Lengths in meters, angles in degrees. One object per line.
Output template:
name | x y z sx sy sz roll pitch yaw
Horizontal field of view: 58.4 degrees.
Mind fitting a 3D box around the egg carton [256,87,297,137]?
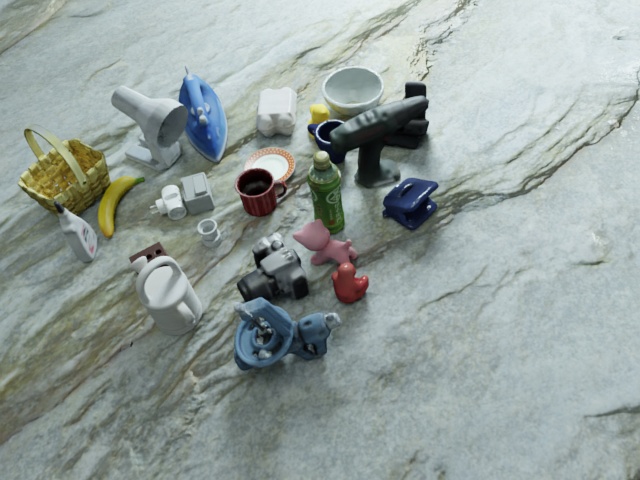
egg carton | -0.114 -0.342 1.518 0.107 0.069 0.150 -4 54 4

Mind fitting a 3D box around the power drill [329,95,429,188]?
power drill | 0.137 -0.222 1.315 0.229 0.209 0.075 -17 54 -6

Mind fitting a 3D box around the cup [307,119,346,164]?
cup | 0.022 -0.237 1.410 0.117 0.095 0.092 22 59 21

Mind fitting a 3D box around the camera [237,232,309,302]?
camera | -0.111 0.067 1.198 0.137 0.101 0.143 -28 56 -14

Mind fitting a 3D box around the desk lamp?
desk lamp | -0.416 -0.273 1.412 0.202 0.214 0.118 22 59 21

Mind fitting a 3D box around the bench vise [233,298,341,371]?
bench vise | -0.075 0.151 1.058 0.208 0.220 0.121 -28 56 -14

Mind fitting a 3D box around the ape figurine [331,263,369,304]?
ape figurine | 0.058 0.081 1.174 0.077 0.092 0.076 24 60 22

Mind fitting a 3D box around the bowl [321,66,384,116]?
bowl | 0.089 -0.382 1.520 0.167 0.075 0.167 -3 54 4

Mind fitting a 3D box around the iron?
iron | -0.308 -0.333 1.488 0.119 0.142 0.257 -19 54 -7

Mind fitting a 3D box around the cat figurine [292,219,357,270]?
cat figurine | 0.011 0.004 1.220 0.127 0.118 0.067 14 57 16

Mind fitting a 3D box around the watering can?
watering can | -0.314 0.100 1.139 0.172 0.194 0.101 16 57 18

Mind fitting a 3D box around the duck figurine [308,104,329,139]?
duck figurine | 0.006 -0.305 1.467 0.077 0.086 0.104 -29 56 -14

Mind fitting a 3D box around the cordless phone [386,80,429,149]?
cordless phone | 0.194 -0.321 1.395 0.147 0.185 0.094 6 55 11

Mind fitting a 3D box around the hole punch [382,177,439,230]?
hole punch | 0.200 -0.093 1.286 0.100 0.091 0.109 35 65 27

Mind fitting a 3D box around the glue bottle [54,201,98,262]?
glue bottle | -0.547 -0.027 1.271 0.037 0.173 0.078 -10 53 -1
